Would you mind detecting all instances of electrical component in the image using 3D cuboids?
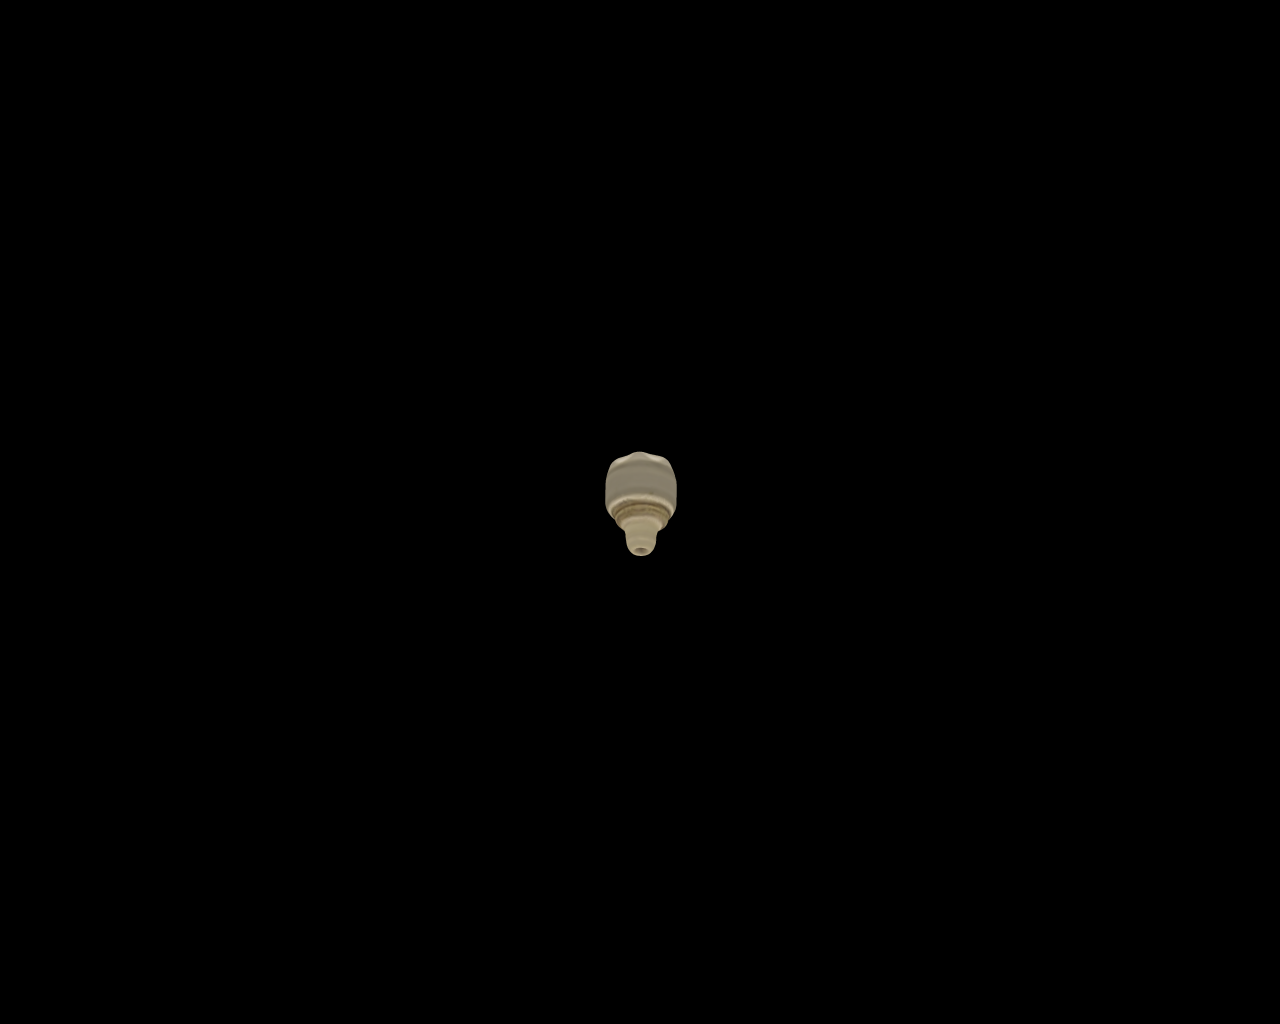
[{"bbox_3d":[0.001,-0.003,0.650,0.043,0.062,0.043,0,-30,0],"label":"electrical component"}]
